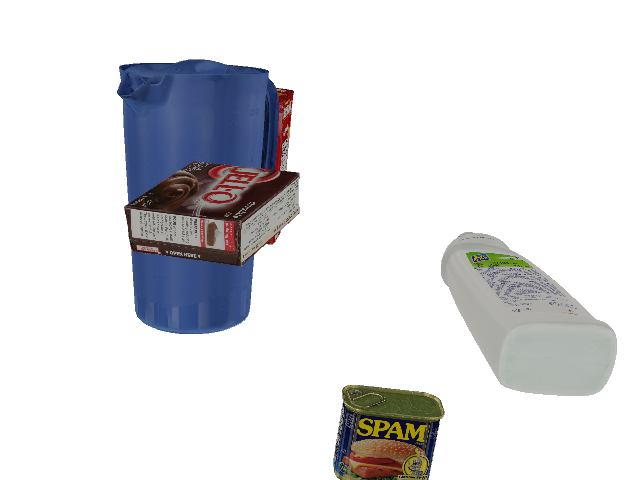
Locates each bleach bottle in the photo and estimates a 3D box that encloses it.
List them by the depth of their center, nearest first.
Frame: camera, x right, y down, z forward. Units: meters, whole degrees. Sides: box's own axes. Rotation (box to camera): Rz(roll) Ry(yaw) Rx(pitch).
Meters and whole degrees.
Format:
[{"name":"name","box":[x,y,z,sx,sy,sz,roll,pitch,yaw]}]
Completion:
[{"name":"bleach bottle","box":[0.173,0.051,0.969,0.102,0.068,0.251,4,21,-9]}]

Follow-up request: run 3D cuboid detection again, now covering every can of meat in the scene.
[{"name":"can of meat","box":[0.066,0.198,1.071,0.102,0.084,0.057,7,17,-5]}]

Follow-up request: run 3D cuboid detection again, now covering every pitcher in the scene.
[{"name":"pitcher","box":[-0.109,-0.045,0.988,0.149,0.243,0.145,0,14,-7]}]

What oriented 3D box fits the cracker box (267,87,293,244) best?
[{"name":"cracker box","box":[-0.131,-0.109,1.485,0.164,0.214,0.072,8,22,5]}]

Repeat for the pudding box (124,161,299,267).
[{"name":"pudding box","box":[-0.075,-0.022,0.774,0.090,0.039,0.113,6,25,19]}]
